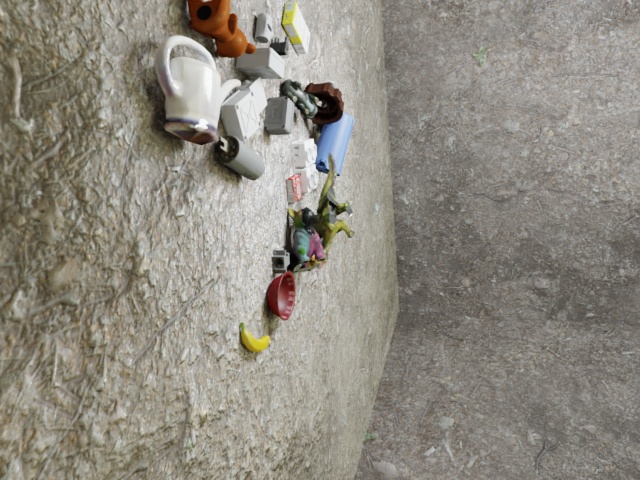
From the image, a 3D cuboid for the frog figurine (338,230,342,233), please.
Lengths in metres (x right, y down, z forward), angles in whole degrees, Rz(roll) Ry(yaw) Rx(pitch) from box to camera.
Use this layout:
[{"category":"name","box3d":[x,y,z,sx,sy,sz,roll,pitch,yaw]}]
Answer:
[{"category":"frog figurine","box3d":[0.025,-0.093,2.167,0.160,0.121,0.138,56,27,7]}]

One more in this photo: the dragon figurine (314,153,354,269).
[{"category":"dragon figurine","box3d":[0.006,-0.097,1.922,0.122,0.240,0.416,8,69,-36]}]

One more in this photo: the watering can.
[{"category":"watering can","box3d":[-0.267,-0.327,1.184,0.347,0.104,0.225,5,87,-72]}]
